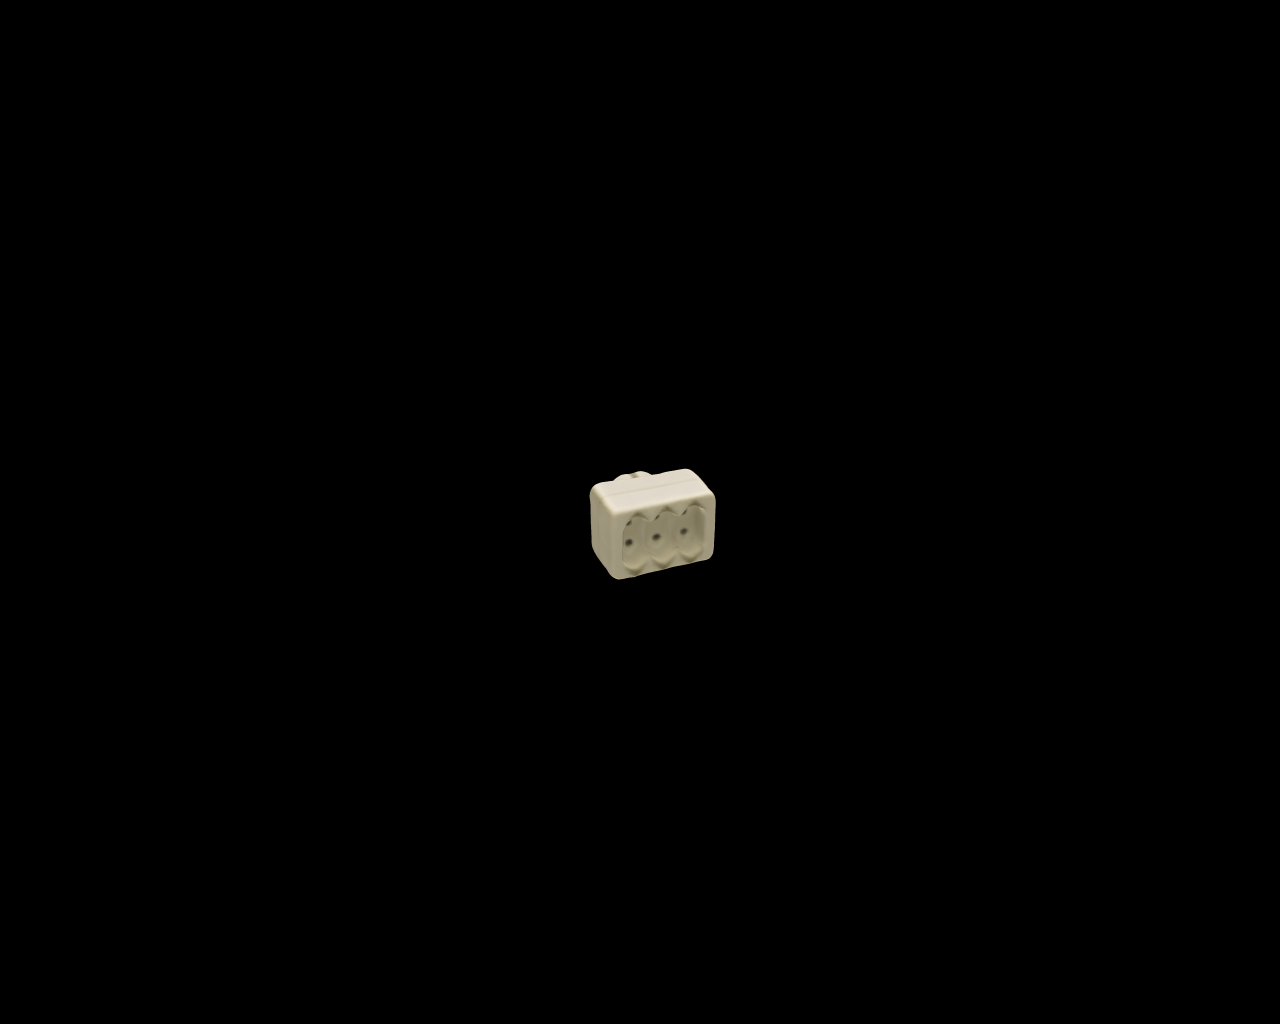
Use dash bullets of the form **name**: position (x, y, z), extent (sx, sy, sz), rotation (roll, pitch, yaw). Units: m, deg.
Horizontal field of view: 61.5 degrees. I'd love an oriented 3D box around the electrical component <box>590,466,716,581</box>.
- **electrical component**: position (0.001, -0.003, 0.650), extent (0.066, 0.047, 0.077), rotation (-11, 32, -18)
